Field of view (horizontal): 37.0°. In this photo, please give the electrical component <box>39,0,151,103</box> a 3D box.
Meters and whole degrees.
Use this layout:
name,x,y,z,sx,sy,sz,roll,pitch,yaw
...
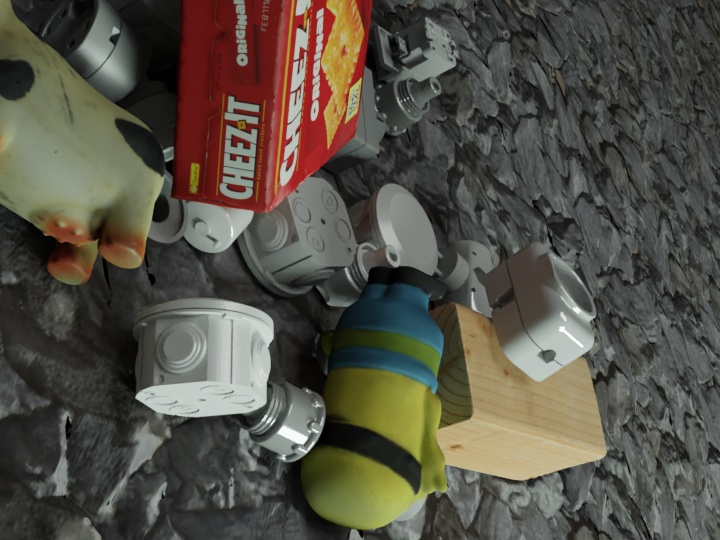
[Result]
name,x,y,z,sx,sy,sz,roll,pitch,yaw
electrical component,-0.161,-0.134,0.653,0.047,0.055,0.055,36,43,-45

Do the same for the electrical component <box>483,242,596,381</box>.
name,x,y,z,sx,sy,sz,roll,pitch,yaw
electrical component,0.137,0.028,0.810,0.054,0.059,0.095,38,28,-30

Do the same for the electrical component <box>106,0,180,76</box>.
name,x,y,z,sx,sy,sz,roll,pitch,yaw
electrical component,-0.140,-0.174,0.711,0.080,0.051,0.080,34,44,-41

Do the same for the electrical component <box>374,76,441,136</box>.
name,x,y,z,sx,sy,sz,roll,pitch,yaw
electrical component,0.042,-0.151,0.955,0.048,0.062,0.048,34,44,-41

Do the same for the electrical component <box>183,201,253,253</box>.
name,x,y,z,sx,sy,sz,roll,pitch,yaw
electrical component,-0.089,-0.043,0.712,0.040,0.040,0.078,56,33,-16

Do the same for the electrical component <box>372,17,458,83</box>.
name,x,y,z,sx,sy,sz,roll,pitch,yaw
electrical component,0.052,-0.199,0.999,0.081,0.064,0.042,19,54,-49

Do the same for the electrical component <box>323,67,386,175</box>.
name,x,y,z,sx,sy,sz,roll,pitch,yaw
electrical component,-0.005,-0.120,0.880,0.076,0.047,0.083,27,48,-45

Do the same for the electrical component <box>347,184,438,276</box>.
name,x,y,z,sx,sy,sz,roll,pitch,yaw
electrical component,0.022,-0.024,0.852,0.080,0.051,0.080,34,44,-41

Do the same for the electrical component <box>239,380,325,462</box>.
name,x,y,z,sx,sy,sz,roll,pitch,yaw
electrical component,-0.056,0.088,0.672,0.062,0.048,0.048,33,44,-32

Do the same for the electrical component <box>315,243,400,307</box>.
name,x,y,z,sx,sy,sz,roll,pitch,yaw
electrical component,0.000,0.000,0.794,0.043,0.062,0.043,34,44,-41

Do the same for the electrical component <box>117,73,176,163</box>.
name,x,y,z,sx,sy,sz,roll,pitch,yaw
electrical component,-0.134,-0.100,0.681,0.048,0.048,0.062,-13,74,-58

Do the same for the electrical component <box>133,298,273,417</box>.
name,x,y,z,sx,sy,sz,roll,pitch,yaw
electrical component,-0.090,0.050,0.614,0.080,0.080,0.051,25,56,-47

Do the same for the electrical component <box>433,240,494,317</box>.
name,x,y,z,sx,sy,sz,roll,pitch,yaw
electrical component,0.081,0.007,0.925,0.079,0.043,0.077,41,40,-35

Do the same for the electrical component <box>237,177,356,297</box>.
name,x,y,z,sx,sy,sz,roll,pitch,yaw
electrical component,-0.045,-0.025,0.755,0.080,0.051,0.080,34,44,-41
